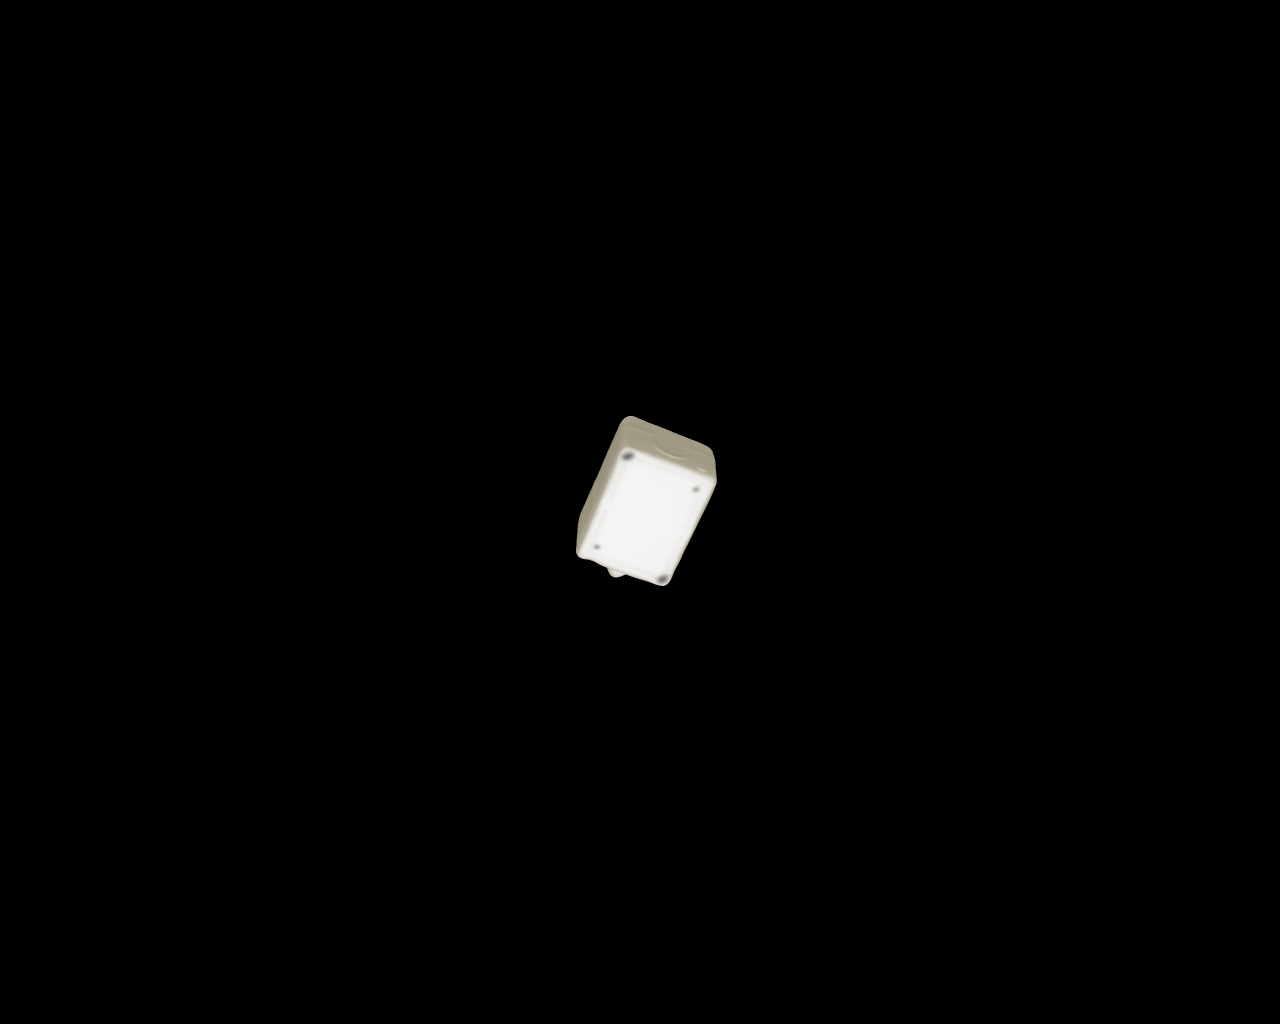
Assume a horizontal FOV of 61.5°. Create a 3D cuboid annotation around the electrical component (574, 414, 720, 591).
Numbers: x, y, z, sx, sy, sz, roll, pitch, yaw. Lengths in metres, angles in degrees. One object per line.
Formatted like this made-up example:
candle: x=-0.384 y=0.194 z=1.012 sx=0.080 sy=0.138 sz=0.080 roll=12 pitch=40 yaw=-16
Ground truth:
electrical component: x=0.001 y=-0.003 z=0.650 sx=0.062 sy=0.096 sz=0.061 roll=20 pitch=24 yaw=-9
